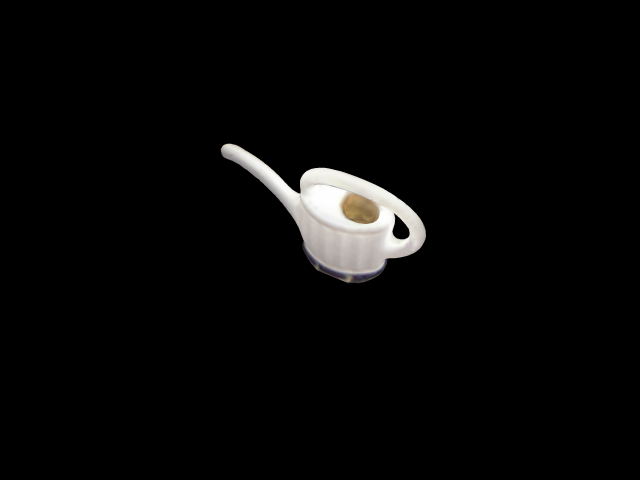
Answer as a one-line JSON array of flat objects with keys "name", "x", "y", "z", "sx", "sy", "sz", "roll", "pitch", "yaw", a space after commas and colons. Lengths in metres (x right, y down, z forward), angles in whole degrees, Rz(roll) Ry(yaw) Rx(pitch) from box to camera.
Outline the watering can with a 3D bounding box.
[{"name": "watering can", "x": 0.003, "y": -0.043, "z": 0.850, "sx": 0.349, "sy": 0.106, "sz": 0.219, "roll": 21, "pitch": -34, "yaw": 15}]
